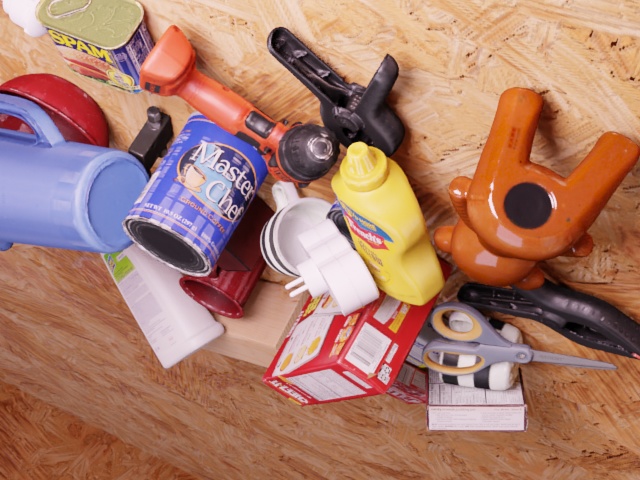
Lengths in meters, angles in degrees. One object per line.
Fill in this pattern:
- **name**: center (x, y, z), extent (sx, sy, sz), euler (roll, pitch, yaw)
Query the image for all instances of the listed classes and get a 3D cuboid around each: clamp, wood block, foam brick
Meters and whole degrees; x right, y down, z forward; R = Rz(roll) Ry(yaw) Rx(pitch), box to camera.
- **clamp**: center (0.036, -0.114, 0.903), extent (0.120, 0.039, 0.171), euler (23, 164, 38)
- **wood block**: center (-0.102, 0.109, 1.467), extent (0.206, 0.090, 0.090), euler (11, 151, 36)
- **clamp**: center (0.231, 0.069, 1.065), extent (0.210, 0.036, 0.164), euler (26, 164, 5)
- **foam brick**: center (-0.092, -0.009, 1.225), extent (0.053, 0.078, 0.051), euler (-2, 142, 48)

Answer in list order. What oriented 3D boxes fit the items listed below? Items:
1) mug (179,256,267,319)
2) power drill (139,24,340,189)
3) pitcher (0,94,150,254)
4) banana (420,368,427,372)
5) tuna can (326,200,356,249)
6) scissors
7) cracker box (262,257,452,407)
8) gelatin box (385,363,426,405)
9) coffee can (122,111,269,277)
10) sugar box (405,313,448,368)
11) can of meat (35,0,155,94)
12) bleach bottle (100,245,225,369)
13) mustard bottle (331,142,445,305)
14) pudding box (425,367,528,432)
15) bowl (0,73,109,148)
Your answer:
- **mug**: center (-0.120, 0.036, 1.344), extent (0.093, 0.081, 0.117), euler (22, 156, 16)
- **power drill**: center (-0.071, -0.114, 0.958), extent (0.187, 0.057, 0.184), euler (36, 173, -9)
- **pitcher**: center (-0.302, -0.063, 1.153), extent (0.243, 0.145, 0.149), euler (9, 160, 36)
- **banana**: center (0.169, 0.160, 1.334), extent (0.069, 0.037, 0.198), euler (46, 153, -12)
- **tuna can**: center (0.051, -0.019, 1.093), extent (0.086, 0.033, 0.086), euler (24, 157, 11)
- **scissors**: center (0.201, 0.103, 1.114), extent (0.202, 0.016, 0.096), euler (-7, 115, 20)
- **cracker box**: center (0.037, 0.097, 1.185), extent (0.072, 0.164, 0.214), euler (36, 156, -13)
- **gelatin box**: center (0.102, 0.179, 1.345), extent (0.089, 0.030, 0.073), euler (28, 158, -22)
- **coffee can**: center (-0.123, -0.048, 1.095), extent (0.103, 0.140, 0.103), euler (24, 157, 11)
- **sugar box**: center (0.095, 0.120, 1.320), extent (0.093, 0.048, 0.177), euler (33, 154, -19)
- **can of meat**: center (-0.205, -0.189, 1.004), extent (0.102, 0.057, 0.084), euler (22, 159, 17)
- **bleach bottle**: center (-0.231, 0.042, 1.414), extent (0.103, 0.067, 0.251), euler (-35, 86, 43)
- **mustard bottle**: center (0.056, -0.022, 0.957), extent (0.096, 0.058, 0.191), euler (42, 166, 36)
- **pudding box**: center (0.176, 0.180, 1.214), extent (0.113, 0.090, 0.039), euler (-3, 113, 7)
- **bowl**: center (-0.299, -0.140, 1.215), extent (0.162, 0.055, 0.162), euler (24, 157, 11)
